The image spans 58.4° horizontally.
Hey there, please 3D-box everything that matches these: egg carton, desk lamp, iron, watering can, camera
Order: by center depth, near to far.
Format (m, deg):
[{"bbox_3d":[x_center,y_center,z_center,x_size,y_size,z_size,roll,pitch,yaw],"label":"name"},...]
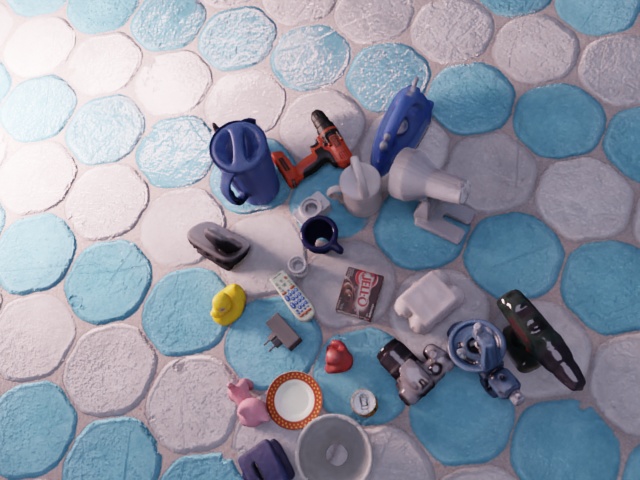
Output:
[{"bbox_3d":[0.203,0.273,1.263,0.143,0.101,0.136,-42,72,-8],"label":"camera"},{"bbox_3d":[0.251,0.141,1.319,0.150,0.069,0.107,-40,72,-8],"label":"egg carton"},{"bbox_3d":[0.263,-0.107,1.325,0.203,0.214,0.118,26,76,14],"label":"desk lamp"},{"bbox_3d":[0.103,-0.137,1.364,0.173,0.194,0.100,-35,71,-6],"label":"watering can"},{"bbox_3d":[0.192,-0.278,1.429,0.118,0.141,0.258,25,76,14],"label":"iron"}]

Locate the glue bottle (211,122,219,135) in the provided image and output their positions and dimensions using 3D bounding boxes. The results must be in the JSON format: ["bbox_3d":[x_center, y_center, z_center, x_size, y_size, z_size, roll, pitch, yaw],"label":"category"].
[{"bbox_3d":[-0.245,-0.252,1.452,0.037,0.173,0.078,-39,71,-7],"label":"glue bottle"}]

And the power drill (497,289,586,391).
[{"bbox_3d":[0.448,0.218,1.197,0.075,0.208,0.229,-31,71,-4],"label":"power drill"}]

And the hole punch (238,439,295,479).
[{"bbox_3d":[-0.119,0.495,1.229,0.101,0.091,0.108,-32,71,-5],"label":"hole punch"}]

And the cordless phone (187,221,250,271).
[{"bbox_3d":[-0.256,-0.008,1.365,0.147,0.185,0.094,25,76,14],"label":"cordless phone"}]

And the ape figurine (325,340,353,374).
[{"bbox_3d":[0.036,0.265,1.289,0.076,0.092,0.078,31,77,15],"label":"ape figurine"}]

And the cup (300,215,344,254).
[{"bbox_3d":[0.013,0.005,1.378,0.117,0.095,0.092,37,79,16],"label":"cup"}]

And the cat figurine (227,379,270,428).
[{"bbox_3d":[-0.162,0.364,1.264,0.067,0.118,0.127,-40,72,-7],"label":"cat figurine"}]

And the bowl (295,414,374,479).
[{"bbox_3d":[0.033,0.462,1.232,0.167,0.075,0.167,-2,71,6],"label":"bowl"}]

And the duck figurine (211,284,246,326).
[{"bbox_3d":[-0.224,0.148,1.361,0.077,0.086,0.105,26,76,14],"label":"duck figurine"}]

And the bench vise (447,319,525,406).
[{"bbox_3d":[0.360,0.239,1.194,0.207,0.220,0.121,35,78,16],"label":"bench vise"}]
